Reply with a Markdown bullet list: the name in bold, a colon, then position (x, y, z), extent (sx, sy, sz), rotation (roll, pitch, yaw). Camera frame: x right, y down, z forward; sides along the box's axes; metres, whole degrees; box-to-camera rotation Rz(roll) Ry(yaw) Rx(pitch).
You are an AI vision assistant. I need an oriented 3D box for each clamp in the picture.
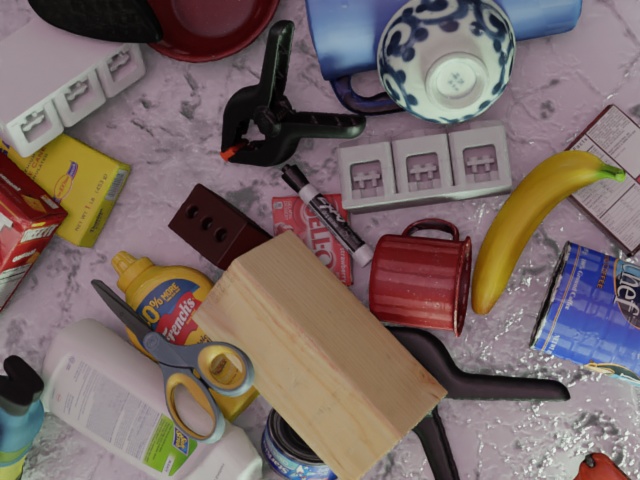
- **clamp**: position (-0.032, -0.109, 0.978), extent (0.039, 0.172, 0.120), rotation (-34, 83, -39)
- **clamp**: position (0.101, 0.156, 0.990), extent (0.210, 0.036, 0.164), rotation (30, 99, 12)

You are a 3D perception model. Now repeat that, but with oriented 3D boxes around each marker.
- **marker**: position (0.006, -0.024, 0.993), extent (0.020, 0.020, 0.121), rotation (-43, 81, 5)

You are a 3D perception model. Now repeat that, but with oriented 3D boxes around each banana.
- **banana**: position (0.188, -0.017, 0.958), extent (0.037, 0.069, 0.198), rotation (19, 128, -26)

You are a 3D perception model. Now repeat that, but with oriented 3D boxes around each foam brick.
- **foam brick**: position (-0.094, -0.008, 1.009), extent (0.078, 0.051, 0.053), rotation (36, 92, 33)

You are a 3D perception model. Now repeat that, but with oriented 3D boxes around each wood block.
- **wood block**: position (-0.002, 0.102, 0.947), extent (0.206, 0.090, 0.090), rotation (46, 126, 10)

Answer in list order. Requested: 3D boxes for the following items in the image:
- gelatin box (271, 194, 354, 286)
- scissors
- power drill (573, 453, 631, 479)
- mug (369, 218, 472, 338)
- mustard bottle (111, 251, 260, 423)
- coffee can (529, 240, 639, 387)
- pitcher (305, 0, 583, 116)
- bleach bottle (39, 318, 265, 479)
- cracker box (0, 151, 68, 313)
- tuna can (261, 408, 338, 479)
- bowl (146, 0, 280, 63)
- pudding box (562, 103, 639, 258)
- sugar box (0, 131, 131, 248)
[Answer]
- **gelatin box**: position (-0.007, 0.001, 1.019), extent (0.073, 0.030, 0.089), rotation (-3, 87, 9)
- **scissors**: position (-0.129, 0.086, 0.952), extent (0.096, 0.016, 0.202), rotation (-38, 64, 9)
- **power drill**: position (0.230, 0.298, 0.951), extent (0.188, 0.057, 0.184), rotation (-44, 81, 5)
- **mug**: position (0.094, 0.028, 0.978), extent (0.081, 0.093, 0.117), rotation (6, 58, 14)
- **mustard bottle**: position (-0.129, 0.082, 1.021), extent (0.192, 0.058, 0.096), rotation (44, 94, 9)
- **coffee can**: position (0.267, 0.071, 0.934), extent (0.140, 0.102, 0.103), rotation (20, 90, 10)
- **pitcher**: position (0.109, -0.216, 0.970), extent (0.243, 0.149, 0.145), rotation (-7, 61, 6)
- **bleach bottle**: position (-0.147, 0.177, 0.982), extent (0.251, 0.068, 0.103), rotation (32, 117, 20)
- **cracker box**: position (-0.371, 0.005, 1.032), extent (0.164, 0.072, 0.214), rotation (41, 109, 7)
- **tuna can**: position (-0.009, 0.181, 0.982), extent (0.086, 0.086, 0.034), rotation (24, 132, 9)
- **bowl**: position (-0.109, -0.246, 1.035), extent (0.162, 0.055, 0.162), rotation (0, 87, 9)
- **pudding box**: position (0.274, -0.054, 0.972), extent (0.090, 0.039, 0.113), rotation (-45, 79, 7)
- **sugar box**: position (-0.285, -0.073, 1.060), extent (0.176, 0.048, 0.093), rotation (28, 92, 8)
